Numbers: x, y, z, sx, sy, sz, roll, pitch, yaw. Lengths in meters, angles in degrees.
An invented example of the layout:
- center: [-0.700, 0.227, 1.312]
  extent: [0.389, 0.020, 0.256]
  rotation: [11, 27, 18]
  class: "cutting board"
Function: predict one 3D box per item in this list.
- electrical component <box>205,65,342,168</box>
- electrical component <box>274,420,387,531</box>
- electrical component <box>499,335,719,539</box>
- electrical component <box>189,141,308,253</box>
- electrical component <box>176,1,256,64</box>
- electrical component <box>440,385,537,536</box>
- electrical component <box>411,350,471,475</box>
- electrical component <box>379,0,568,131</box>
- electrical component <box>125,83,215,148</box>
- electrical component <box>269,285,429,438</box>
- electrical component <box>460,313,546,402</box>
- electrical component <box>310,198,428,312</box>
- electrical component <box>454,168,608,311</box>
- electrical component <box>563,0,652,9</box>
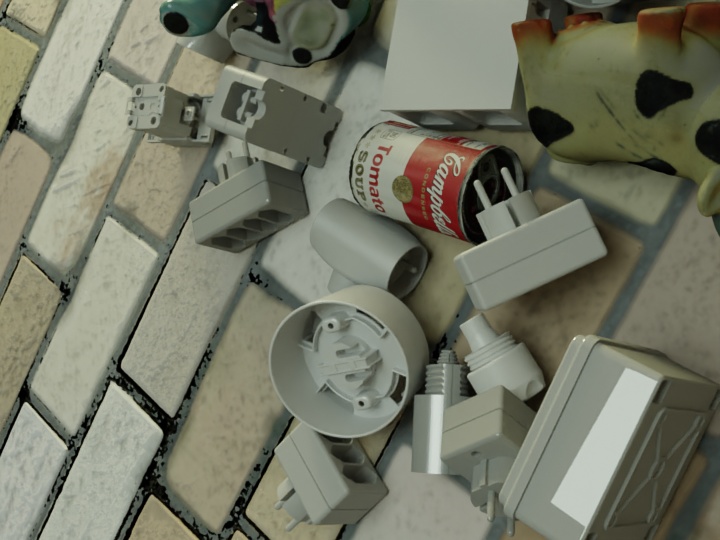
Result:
- center: [-0.068, -0.118, 0.824]
  extent: [0.056, 0.089, 0.050]
  rotation: [25, 96, 39]
  class: "electrical component"
- center: [-0.033, 0.155, 0.767]
  extent: [0.076, 0.047, 0.065]
  rotation: [-47, 56, 21]
  class: "electrical component"
- center: [0.143, 0.098, 0.602]
  extent: [0.056, 0.109, 0.108]
  rotation: [29, 99, 36]
  class: "electrical component"
- center: [-0.093, -0.066, 0.861]
  extent: [0.083, 0.047, 0.075]
  rotation: [-26, 65, 32]
  class: "electrical component"
- center: [-0.110, -0.213, 0.906]
  extent: [0.079, 0.044, 0.077]
  rotation: [31, 100, 38]
  class: "electrical component"
- center: [0.086, 0.123, 0.649]
  extent: [0.047, 0.066, 0.076]
  rotation: [-30, 34, 34]
  class: "electrical component"
- center: [0.057, 0.094, 0.711]
  extent: [0.043, 0.043, 0.081]
  rotation: [-4, 78, 38]
  class: "electrical component"
- center: [0.088, -0.192, 0.736]
  extent: [0.105, 0.060, 0.186]
  rotation: [7, 85, 39]
  class: "electrical component"
- center: [-0.161, -0.132, 0.918]
  extent: [0.081, 0.064, 0.042]
  rotation: [4, 85, 38]
  class: "electrical component"
- center: [-0.005, 0.061, 0.738]
  extent: [0.099, 0.064, 0.099]
  rotation: [15, 118, 30]
  class: "electrical component"
- center: [0.087, 0.058, 0.688]
  extent: [0.043, 0.043, 0.062]
  rotation: [-34, 83, 28]
  class: "electrical component"
- center: [0.000, 0.000, 0.775]
  extent: [0.077, 0.043, 0.079]
  rotation: [33, 114, 31]
  class: "electrical component"
- center: [0.097, -0.025, 0.668]
  extent: [0.083, 0.047, 0.075]
  rotation: [-25, 88, 0]
  class: "electrical component"
- center: [0.153, -0.207, 0.653]
  extent: [0.099, 0.064, 0.099]
  rotation: [27, 130, 38]
  class: "electrical component"
